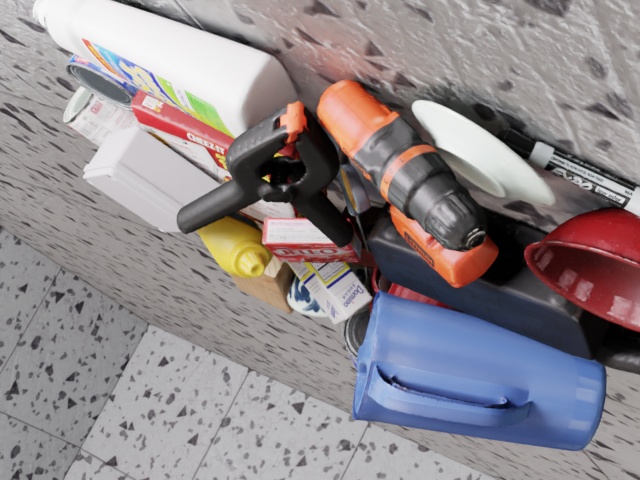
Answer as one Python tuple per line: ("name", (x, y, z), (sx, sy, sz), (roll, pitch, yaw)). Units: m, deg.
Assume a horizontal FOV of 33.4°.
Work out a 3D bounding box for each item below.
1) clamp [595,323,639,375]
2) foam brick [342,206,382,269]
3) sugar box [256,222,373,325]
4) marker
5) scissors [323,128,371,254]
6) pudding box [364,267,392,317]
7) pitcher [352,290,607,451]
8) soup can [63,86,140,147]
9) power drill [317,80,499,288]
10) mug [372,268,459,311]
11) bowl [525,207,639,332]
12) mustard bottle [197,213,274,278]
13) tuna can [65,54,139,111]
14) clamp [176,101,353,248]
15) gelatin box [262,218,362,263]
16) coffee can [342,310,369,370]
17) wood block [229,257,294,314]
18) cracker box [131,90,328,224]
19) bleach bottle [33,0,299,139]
("clamp", (0.328, 0.110, 1.015), (0.120, 0.039, 0.172), (-3, -160, -27))
("foam brick", (0.056, -0.003, 1.154), (0.051, 0.053, 0.078), (36, 164, -32))
("sugar box", (-0.013, 0.015, 1.240), (0.176, 0.048, 0.093), (50, 168, 1))
("marker", (0.183, -0.051, 0.775), (0.121, 0.020, 0.020), (26, 167, 6))
("scissors", (0.037, -0.026, 1.000), (0.096, 0.016, 0.201), (-116, 2, -46))
("pudding box", (0.077, 0.070, 1.270), (0.039, 0.113, 0.090), (-6, 165, 1))
("pitcher", (0.158, 0.142, 1.072), (0.243, 0.149, 0.145), (11, 148, -1))
("soup can", (-0.228, -0.131, 1.201), (0.102, 0.068, 0.069), (35, 165, -28))
("power drill", (0.087, -0.030, 0.860), (0.185, 0.057, 0.187), (51, -179, 33))
("mug", (0.112, 0.053, 1.188), (0.117, 0.081, 0.093), (22, 166, 23))
("bowl", (0.247, 0.020, 0.841), (0.162, 0.055, 0.162), (26, 167, 6))
("mustard bottle", (-0.100, -0.008, 1.192), (0.096, 0.058, 0.192), (37, -174, -33))
("tuna can", (-0.217, -0.170, 1.103), (0.086, 0.033, 0.086), (26, 167, 6))
("clamp", (-0.027, -0.048, 0.919), (0.164, 0.036, 0.210), (7, 152, -15))
("gelatin box", (-0.007, 0.001, 1.077), (0.089, 0.030, 0.073), (0, 165, 12))
("coffee can", (0.090, 0.149, 1.563), (0.103, 0.102, 0.140), (25, 167, 14))
("wood block", (-0.067, 0.019, 1.406), (0.090, 0.091, 0.206), (25, 167, 11))
("cracker box", (-0.081, -0.087, 1.067), (0.164, 0.072, 0.213), (25, 166, 10))
("bleach bottle", (-0.145, -0.160, 0.936), (0.251, 0.068, 0.102), (25, 167, 22))
